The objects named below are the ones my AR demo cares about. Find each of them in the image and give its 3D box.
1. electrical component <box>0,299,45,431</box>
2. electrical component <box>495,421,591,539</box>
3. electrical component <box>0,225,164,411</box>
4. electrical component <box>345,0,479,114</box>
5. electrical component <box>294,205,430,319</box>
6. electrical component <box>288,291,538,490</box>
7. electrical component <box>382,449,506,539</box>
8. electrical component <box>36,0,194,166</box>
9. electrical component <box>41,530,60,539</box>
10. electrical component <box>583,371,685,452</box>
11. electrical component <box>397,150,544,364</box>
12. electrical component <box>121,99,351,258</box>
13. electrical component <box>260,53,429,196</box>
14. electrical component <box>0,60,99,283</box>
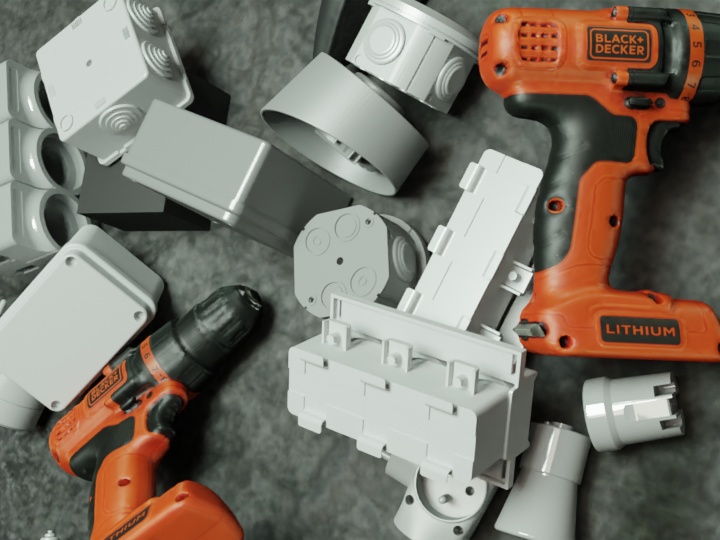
[{"bbox_3d":[-0.285,0.060,0.831,0.138,0.052,0.073,28,92,33],"label":"electrical component"},{"bbox_3d":[0.104,0.117,0.592,0.044,0.044,0.065,10,77,32],"label":"electrical component"},{"bbox_3d":[-0.203,0.035,0.763,0.113,0.078,0.057,-45,15,15],"label":"electrical component"},{"bbox_3d":[0.035,-0.137,0.677,0.080,0.080,0.051,34,101,33],"label":"electrical component"},{"bbox_3d":[0.000,0.000,0.677,0.080,0.051,0.080,-8,73,29],"label":"electrical component"},{"bbox_3d":[0.024,0.067,0.576,0.121,0.063,0.078,16,114,34],"label":"electrical component"},{"bbox_3d":[0.041,0.112,0.621,0.079,0.044,0.077,30,93,18],"label":"electrical component"},{"bbox_3d":[-0.175,-0.137,0.756,0.100,0.048,0.099,-32,63,20],"label":"electrical component"},{"bbox_3d":[-0.223,0.229,0.744,0.062,0.061,0.096,-12,71,28],"label":"electrical component"},{"bbox_3d":[0.147,0.075,0.577,0.046,0.040,0.040,-12,71,22],"label":"electrical component"},{"bbox_3d":[0.074,-0.003,0.627,0.079,0.063,0.121,28,92,33],"label":"electrical component"},{"bbox_3d":[-0.080,-0.056,0.706,0.109,0.109,0.056,24,87,33],"label":"electrical component"},{"bbox_3d":[-0.008,-0.088,0.680,0.064,0.099,0.099,-49,58,3],"label":"electrical component"},{"bbox_3d":[-0.250,-0.073,0.822,0.062,0.089,0.150,-18,68,26],"label":"electrical component"}]
